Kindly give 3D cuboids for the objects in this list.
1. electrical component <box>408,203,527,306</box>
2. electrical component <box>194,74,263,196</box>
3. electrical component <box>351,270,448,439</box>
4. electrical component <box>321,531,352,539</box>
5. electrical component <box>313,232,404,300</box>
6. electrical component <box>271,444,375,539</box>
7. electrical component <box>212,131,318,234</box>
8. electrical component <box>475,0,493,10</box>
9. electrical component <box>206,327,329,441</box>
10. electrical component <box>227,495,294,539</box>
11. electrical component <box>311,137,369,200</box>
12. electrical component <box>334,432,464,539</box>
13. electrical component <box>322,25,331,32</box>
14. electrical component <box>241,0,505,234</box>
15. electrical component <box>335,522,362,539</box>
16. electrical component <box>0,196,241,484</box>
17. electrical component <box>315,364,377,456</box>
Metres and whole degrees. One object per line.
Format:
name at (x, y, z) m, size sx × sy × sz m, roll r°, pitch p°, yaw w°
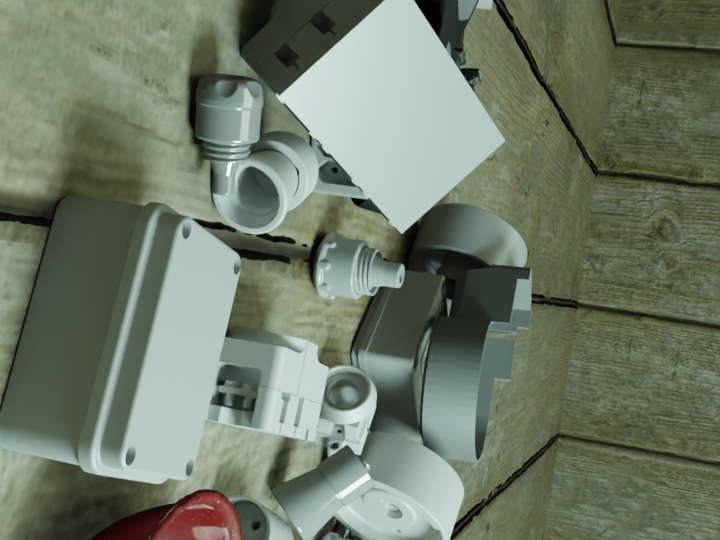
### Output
electrical component at (0.097, -0.005, 1.015) m, size 0.108 × 0.108 × 0.060 m, roll 75°, pitch 34°, yaw -52°
electrical component at (-0.069, -0.070, 0.559) m, size 0.035 × 0.035 × 0.061 m, roll -36°, pitch 135°, yaw -67°
electrical component at (0.039, 0.073, 0.941) m, size 0.108 × 0.056 × 0.108 m, roll 81°, pitch 24°, yaw -44°
electrical component at (-0.005, 0.239, 0.865) m, size 0.048 × 0.062 × 0.048 m, roll 8°, pitch 90°, yaw -73°
electrical component at (0.000, 0.000, 0.770) m, size 0.048 × 0.062 × 0.048 m, roll 8°, pitch 90°, yaw -73°
electrical component at (-0.023, 0.152, 0.746) m, size 0.065 × 0.044 × 0.044 m, roll -34°, pitch 148°, yaw -10°
electrical component at (-0.052, -0.051, 0.606) m, size 0.055 × 0.045 × 0.045 m, roll -52°, pitch 146°, yaw -59°
electrical component at (0.092, -0.290, 0.929) m, size 0.079 × 0.063 × 0.121 m, roll 3°, pitch 95°, yaw -73°
electrical component at (-0.056, 0.067, 0.637) m, size 0.089 × 0.050 × 0.055 m, roll 41°, pitch 59°, yaw -70°
electrical component at (-0.065, 0.170, 0.672) m, size 0.081 × 0.043 × 0.043 m, roll 61°, pitch 40°, yaw -63°
electrical component at (0.000, -0.088, 0.754) m, size 0.077 × 0.047 × 0.065 m, roll -26°, pitch 123°, yaw -70°
electrical component at (0.031, 0.175, 0.863) m, size 0.060 × 0.108 × 0.108 m, roll -58°, pitch 152°, yaw -36°
electrical component at (-0.006, -0.159, 0.692) m, size 0.080 × 0.051 × 0.080 m, roll 9°, pitch 90°, yaw -73°
electrical component at (0.009, -0.104, 0.639) m, size 0.089 × 0.061 × 0.150 m, roll -42°, pitch 139°, yaw 3°
electrical component at (0.010, 0.248, 0.939) m, size 0.055 × 0.050 × 0.089 m, roll -63°, pitch 155°, yaw -47°
electrical component at (-0.100, 0.032, 0.467) m, size 0.078 × 0.057 × 0.113 m, roll 45°, pitch 55°, yaw -69°
electrical component at (-0.011, 0.103, 0.812) m, size 0.055 × 0.048 × 0.066 m, roll 89°, pitch 18°, yaw -53°
